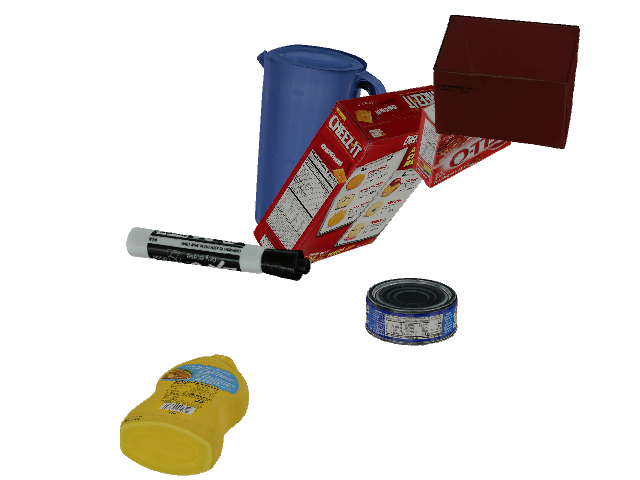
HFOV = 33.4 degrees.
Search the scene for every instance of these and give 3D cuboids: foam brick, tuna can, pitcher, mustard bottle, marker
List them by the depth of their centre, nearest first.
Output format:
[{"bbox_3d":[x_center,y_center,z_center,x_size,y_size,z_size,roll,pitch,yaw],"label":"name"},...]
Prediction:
[{"bbox_3d":[0.109,-0.093,0.622,0.078,0.051,0.053,10,-38,16],"label":"foam brick"},{"bbox_3d":[-0.064,0.008,0.664,0.121,0.020,0.020,8,2,20],"label":"marker"},{"bbox_3d":[0.084,0.064,0.989,0.086,0.034,0.086,-1,19,0],"label":"tuna can"},{"bbox_3d":[-0.126,0.166,1.091,0.096,0.058,0.191,8,21,11],"label":"mustard bottle"},{"bbox_3d":[-0.011,-0.125,1.392,0.144,0.243,0.149,0,23,-19],"label":"pitcher"}]

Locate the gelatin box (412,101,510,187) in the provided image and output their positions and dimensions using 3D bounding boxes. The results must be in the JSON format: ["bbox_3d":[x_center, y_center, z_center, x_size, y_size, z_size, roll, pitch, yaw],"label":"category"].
[{"bbox_3d":[0.120,-0.091,0.862,0.089,0.030,0.073,-28,-29,-20],"label":"gelatin box"}]

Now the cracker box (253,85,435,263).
[{"bbox_3d":[0.039,-0.070,1.188,0.163,0.072,0.214,-17,-28,-45],"label":"cracker box"}]
